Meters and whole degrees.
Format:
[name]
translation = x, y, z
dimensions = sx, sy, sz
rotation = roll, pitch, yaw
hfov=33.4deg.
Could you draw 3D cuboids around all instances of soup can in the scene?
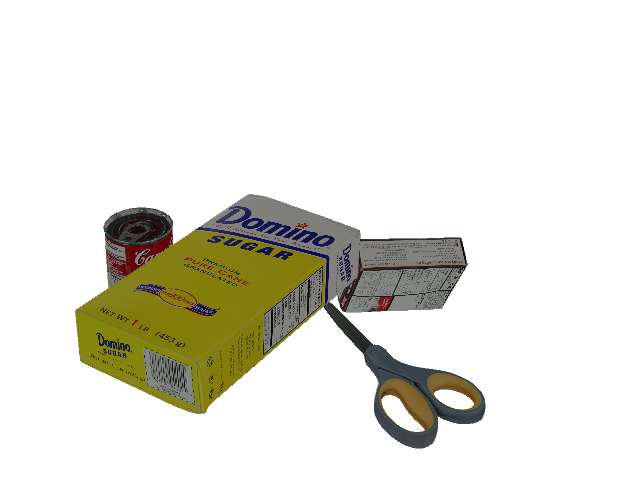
[soup can]
translation = -0.181, 0.027, 1.078
dimensions = 0.068, 0.102, 0.068
rotation = 1, 31, -1

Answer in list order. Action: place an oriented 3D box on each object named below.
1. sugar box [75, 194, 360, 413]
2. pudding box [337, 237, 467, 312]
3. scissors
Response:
[sugar box]
translation = -0.058, 0.032, 0.668
dimensions = 0.093, 0.048, 0.176
rotation = 20, 38, 26
[pudding box]
translation = 0.080, 0.034, 1.065
dimensions = 0.113, 0.039, 0.090
rotation = -3, -32, -15
[scissors]
translation = 0.067, 0.099, 0.873
dimensions = 0.096, 0.016, 0.202
rotation = -3, 30, -12
